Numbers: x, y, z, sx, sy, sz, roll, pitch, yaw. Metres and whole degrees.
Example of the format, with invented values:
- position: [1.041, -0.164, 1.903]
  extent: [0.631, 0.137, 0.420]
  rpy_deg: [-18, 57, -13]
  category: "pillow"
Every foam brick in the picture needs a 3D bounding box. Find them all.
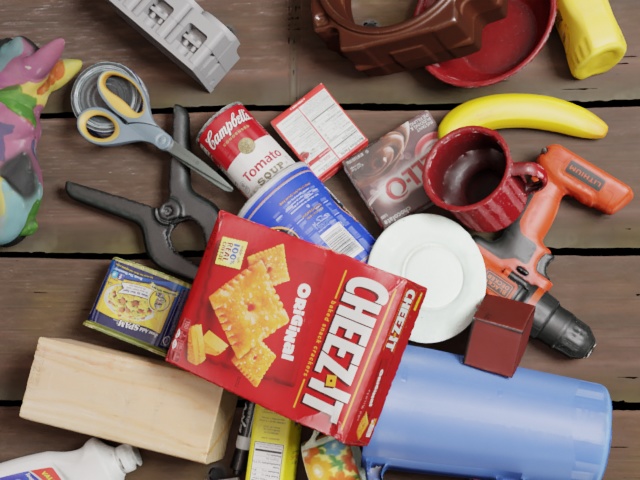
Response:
- position: [0.179, 0.094, 1.067]
  extent: [0.053, 0.078, 0.051]
  rpy_deg: [15, 110, 17]
  category: "foam brick"

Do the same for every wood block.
- position: [-0.200, 0.170, 1.143]
  extent: [0.206, 0.091, 0.090]
  rpy_deg: [12, 84, 9]
  category: "wood block"

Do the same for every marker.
- position: [-0.077, 0.195, 1.159]
  extent: [0.020, 0.020, 0.121]
  rpy_deg: [12, 84, 9]
  category: "marker"

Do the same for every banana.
- position: [0.208, -0.127, 1.149]
  extent: [0.197, 0.037, 0.069]
  rpy_deg: [-9, 73, -8]
  category: "banana"

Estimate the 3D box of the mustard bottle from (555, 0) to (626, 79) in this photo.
- position: [0.267, -0.274, 1.142]
  extent: [0.058, 0.096, 0.191]
  rpy_deg: [-18, 80, 3]
  category: "mustard bottle"

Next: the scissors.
- position: [-0.193, -0.102, 1.185]
  extent: [0.096, 0.016, 0.202]
  rpy_deg: [-39, 80, 2]
  category: "scissors"

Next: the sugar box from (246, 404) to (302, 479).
- position: [-0.048, 0.235, 1.112]
  extent: [0.048, 0.093, 0.176]
  rpy_deg: [4, 83, 8]
  category: "sugar box"

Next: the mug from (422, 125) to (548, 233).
- position: [0.172, -0.059, 1.080]
  extent: [0.117, 0.081, 0.093]
  rpy_deg: [-8, 66, 27]
  category: "mug"

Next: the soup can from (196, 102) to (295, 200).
- position: [-0.079, -0.093, 1.177]
  extent: [0.068, 0.068, 0.102]
  rpy_deg: [-42, 79, 0]
  category: "soup can"

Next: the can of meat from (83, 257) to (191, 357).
- position: [-0.197, 0.073, 1.174]
  extent: [0.102, 0.057, 0.084]
  rpy_deg: [20, 83, 10]
  category: "can of meat"

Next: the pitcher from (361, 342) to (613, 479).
- position: [0.161, 0.191, 1.073]
  extent: [0.243, 0.145, 0.149]
  rpy_deg: [8, 105, 6]
  category: "pitcher"

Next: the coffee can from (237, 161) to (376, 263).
- position: [-0.007, 0.001, 1.136]
  extent: [0.103, 0.102, 0.140]
  rpy_deg: [-43, 79, 0]
  category: "coffee can"

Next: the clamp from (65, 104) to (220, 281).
- position: [-0.163, -0.040, 1.196]
  extent: [0.164, 0.036, 0.210]
  rpy_deg: [-43, 80, -1]
  category: "clamp"

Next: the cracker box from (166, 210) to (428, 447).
- position: [-0.027, 0.082, 1.031]
  extent: [0.214, 0.072, 0.164]
  rpy_deg: [20, 89, 27]
  category: "cracker box"

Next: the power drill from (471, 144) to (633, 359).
- position: [0.246, 0.009, 1.123]
  extent: [0.184, 0.057, 0.187]
  rpy_deg: [35, 87, 11]
  category: "power drill"

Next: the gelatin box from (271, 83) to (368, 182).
- position: [0.001, -0.117, 1.189]
  extent: [0.073, 0.030, 0.089]
  rpy_deg: [-38, 78, 0]
  category: "gelatin box"

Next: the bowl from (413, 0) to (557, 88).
- position: [0.183, -0.232, 1.154]
  extent: [0.162, 0.055, 0.162]
  rpy_deg: [-8, 72, 27]
  category: "bowl"

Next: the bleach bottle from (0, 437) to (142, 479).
- position: [-0.316, 0.274, 1.159]
  extent: [0.251, 0.068, 0.102]
  rpy_deg: [-24, 79, 1]
  category: "bleach bottle"

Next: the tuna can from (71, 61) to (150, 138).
- position: [-0.241, -0.160, 1.224]
  extent: [0.086, 0.033, 0.086]
  rpy_deg: [-1, 83, 5]
  category: "tuna can"

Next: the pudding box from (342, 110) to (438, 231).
- position: [0.094, -0.074, 1.165]
  extent: [0.113, 0.039, 0.090]
  rpy_deg: [-32, 79, 2]
  category: "pudding box"
